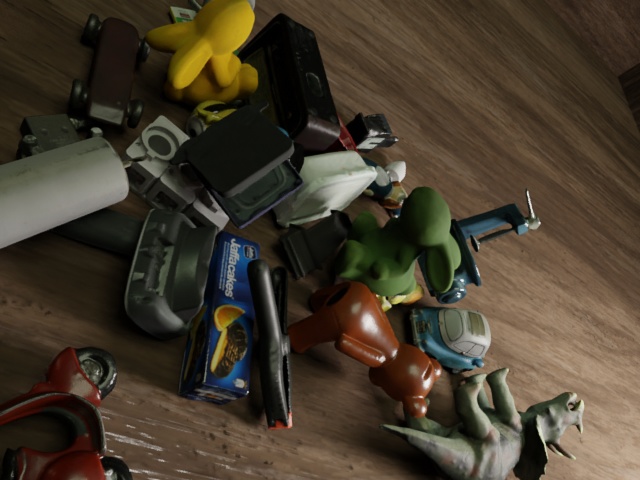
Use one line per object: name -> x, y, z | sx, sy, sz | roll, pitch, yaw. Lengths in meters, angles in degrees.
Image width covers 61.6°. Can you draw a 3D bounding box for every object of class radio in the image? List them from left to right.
radio -> -0.054, -0.228, 0.844 | 0.073, 0.131, 0.229 | 9, 59, -44

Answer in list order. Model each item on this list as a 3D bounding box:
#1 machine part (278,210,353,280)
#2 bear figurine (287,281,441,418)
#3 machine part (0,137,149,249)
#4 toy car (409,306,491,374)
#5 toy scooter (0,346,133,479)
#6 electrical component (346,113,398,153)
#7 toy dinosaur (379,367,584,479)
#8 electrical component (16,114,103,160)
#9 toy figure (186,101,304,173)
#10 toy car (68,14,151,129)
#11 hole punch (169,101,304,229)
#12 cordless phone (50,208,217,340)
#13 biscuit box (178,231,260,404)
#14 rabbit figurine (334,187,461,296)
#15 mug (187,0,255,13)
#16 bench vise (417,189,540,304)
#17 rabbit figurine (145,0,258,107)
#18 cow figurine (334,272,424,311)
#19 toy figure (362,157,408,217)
machine part -> -0.002, -0.002, 0.824 | 0.139, 0.039, 0.084 | -32, 102, -37
bear figurine -> 0.069, 0.153, 0.748 | 0.195, 0.132, 0.120 | 51, 42, -14
machine part -> -0.291, -0.047, 0.551 | 0.243, 0.079, 0.079 | -31, 88, -37
toy car -> 0.231, 0.156, 0.909 | 0.161, 0.103, 0.109 | 24, 50, -33
toy scooter -> -0.244, 0.185, 0.473 | 0.135, 0.075, 0.184 | 5, 59, -41
electrical component -> 0.100, -0.205, 1.035 | 0.119, 0.075, 0.048 | -12, 75, -42
toy dinosaur -> 0.247, 0.311, 0.823 | 0.405, 0.131, 0.192 | -7, 70, -38
electrical component -> -0.302, -0.115, 0.628 | 0.102, 0.045, 0.078 | -14, 76, -47
toy figure -> -0.106, -0.138, 0.761 | 0.180, 0.082, 0.089 | 21, 27, 15
toy car -> -0.277, -0.221, 0.714 | 0.089, 0.053, 0.202 | 15, 51, -31
hole punch -> -0.093, -0.091, 0.664 | 0.142, 0.092, 0.116 | -37, 59, -9
cordless phone -> -0.220, 0.023, 0.609 | 0.184, 0.088, 0.146 | 18, 54, -20
biscuit box -> -0.119, 0.090, 0.657 | 0.062, 0.059, 0.203 | 23, 51, -31
rabbit figurine -> 0.123, 0.008, 0.754 | 0.159, 0.170, 0.121 | 40, 39, 1
mug -> -0.164, -0.368, 0.870 | 0.109, 0.081, 0.107 | 28, 55, -36
bench vise -> 0.244, -0.010, 0.918 | 0.224, 0.241, 0.128 | -101, 166, -45
rabbit figurine -> -0.159, -0.272, 0.754 | 0.162, 0.173, 0.122 | -24, 84, -37
cow figurine -> 0.094, 0.065, 0.869 | 0.167, 0.068, 0.098 | 5, 56, -42
toy figure -> 0.117, -0.093, 0.996 | 0.154, 0.058, 0.064 | 35, 86, -23
